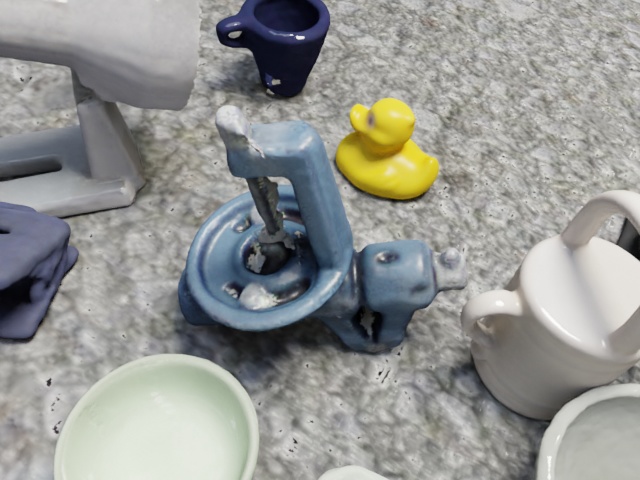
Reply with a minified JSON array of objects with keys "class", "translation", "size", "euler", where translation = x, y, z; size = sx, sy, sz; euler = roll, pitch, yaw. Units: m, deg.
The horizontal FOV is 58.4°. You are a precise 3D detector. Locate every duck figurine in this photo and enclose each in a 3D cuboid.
[{"class":"duck figurine","translation":[0.069,-0.094,0.551],"size":[0.104,0.086,0.078],"euler":[26,56,13]}]

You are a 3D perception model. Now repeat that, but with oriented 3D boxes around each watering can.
[{"class":"watering can","translation":[0.190,0.042,0.399],"size":[0.173,0.194,0.100],"euler":[-20,59,-20]}]

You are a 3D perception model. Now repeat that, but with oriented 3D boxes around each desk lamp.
[{"class":"desk lamp","translation":[-0.194,-0.123,0.462],"size":[0.203,0.213,0.117],"euler":[-13,57,-15]}]

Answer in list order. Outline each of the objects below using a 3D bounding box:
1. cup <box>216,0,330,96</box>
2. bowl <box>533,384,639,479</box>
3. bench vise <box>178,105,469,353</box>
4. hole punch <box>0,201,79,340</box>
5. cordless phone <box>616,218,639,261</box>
[{"class":"cup","translation":[-0.050,-0.201,0.608],"size":[0.118,0.095,0.091],"euler":[-15,57,-16]},{"class":"bowl","translation":[0.210,0.185,0.373],"size":[0.167,0.075,0.167],"euler":[3,54,-4]},{"class":"bench vise","translation":[0.000,-0.008,0.397],"size":[0.208,0.220,0.121],"euler":[-11,56,-14]},{"class":"hole punch","translation":[-0.257,0.008,0.435],"size":[0.108,0.091,0.101],"euler":[12,54,2]},{"class":"cordless phone","translation":[0.340,-0.039,0.481],"size":[0.094,0.185,0.148],"euler":[25,55,12]}]
